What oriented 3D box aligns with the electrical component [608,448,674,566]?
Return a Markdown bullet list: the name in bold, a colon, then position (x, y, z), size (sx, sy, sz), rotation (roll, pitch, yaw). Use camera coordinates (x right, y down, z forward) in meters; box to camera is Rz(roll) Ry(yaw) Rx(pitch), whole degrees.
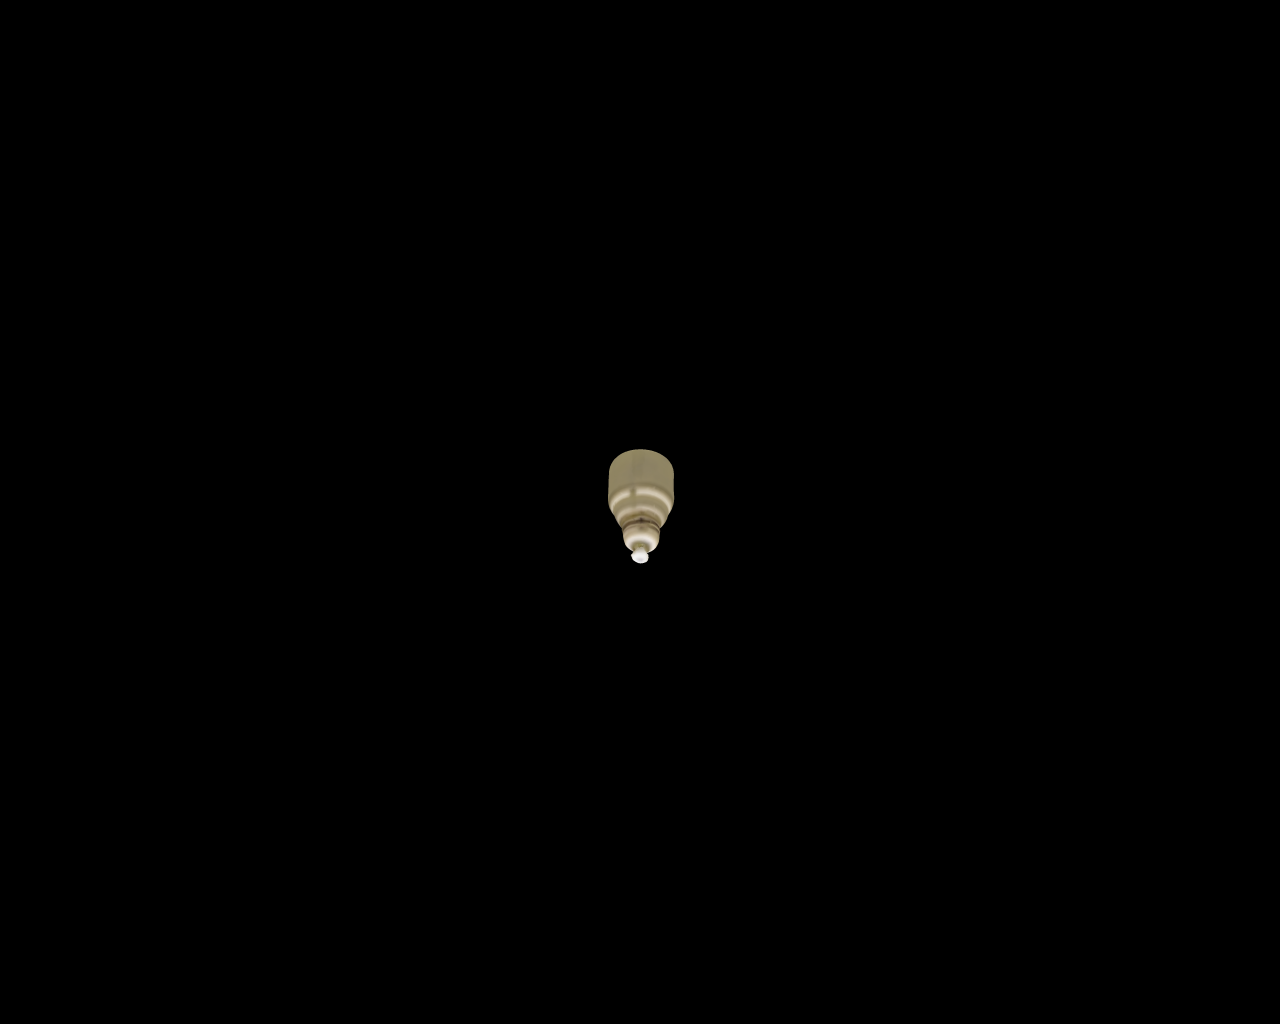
- **electrical component**: position (0.001, -0.003, 0.650), size (0.040, 0.078, 0.040), rotation (0, -39, 0)
